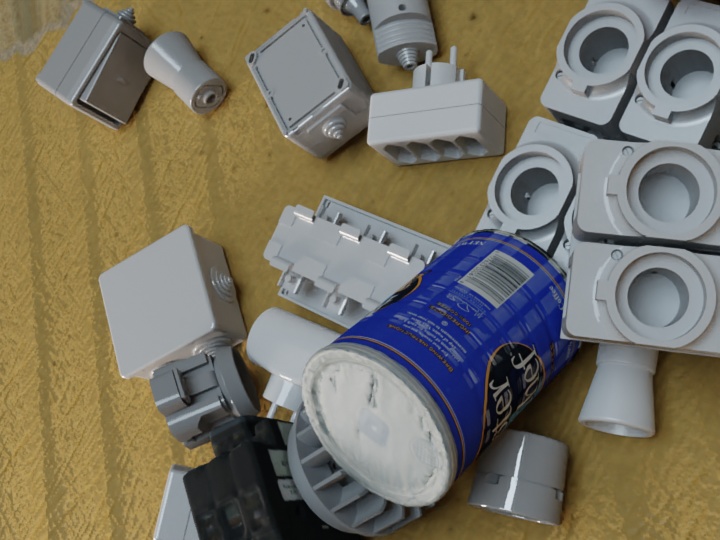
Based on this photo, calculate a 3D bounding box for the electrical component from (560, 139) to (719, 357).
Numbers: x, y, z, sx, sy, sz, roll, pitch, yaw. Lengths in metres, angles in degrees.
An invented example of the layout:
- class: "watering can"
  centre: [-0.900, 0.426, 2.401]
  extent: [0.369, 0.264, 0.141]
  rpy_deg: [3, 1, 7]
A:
- class: "electrical component"
  centre: [0.207, -0.006, 0.567]
  extent: [0.186, 0.060, 0.105]
  rpy_deg: [6, 86, 8]

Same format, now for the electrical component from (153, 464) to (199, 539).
- class: "electrical component"
  centre: [-0.097, 0.164, 0.730]
  extent: [0.076, 0.083, 0.047]
  rpy_deg: [13, 80, -7]

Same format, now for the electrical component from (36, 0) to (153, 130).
- class: "electrical component"
  centre: [-0.209, -0.173, 0.894]
  extent: [0.061, 0.062, 0.096]
  rpy_deg: [34, 93, 32]

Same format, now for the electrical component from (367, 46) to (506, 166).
- class: "electrical component"
  centre: [0.054, -0.118, 0.739]
  extent: [0.083, 0.047, 0.075]
  rpy_deg: [-3, 74, 28]

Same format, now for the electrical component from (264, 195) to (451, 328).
- class: "electrical component"
  centre: [0.000, 0.000, 0.725]
  extent: [0.121, 0.063, 0.078]
  rpy_deg: [24, 88, 32]

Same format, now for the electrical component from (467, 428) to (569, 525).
- class: "electrical component"
  centre: [0.096, 0.123, 0.641]
  extent: [0.055, 0.055, 0.047]
  rpy_deg: [6, 75, 30]

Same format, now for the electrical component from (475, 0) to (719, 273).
- class: "electrical component"
  centre: [0.159, -0.076, 0.661]
  extent: [0.105, 0.060, 0.186]
  rpy_deg: [26, 89, 32]

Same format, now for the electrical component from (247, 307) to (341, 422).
- class: "electrical component"
  centre: [-0.042, 0.075, 0.738]
  extent: [0.077, 0.043, 0.079]
  rpy_deg: [21, 87, 32]

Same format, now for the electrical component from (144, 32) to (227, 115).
- class: "electrical component"
  centre: [-0.137, -0.155, 0.862]
  extent: [0.044, 0.044, 0.065]
  rpy_deg: [-49, 63, 8]

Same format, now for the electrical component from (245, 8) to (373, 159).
- class: "electrical component"
  centre: [-0.029, -0.128, 0.780]
  extent: [0.062, 0.061, 0.096]
  rpy_deg: [-36, 61, 16]

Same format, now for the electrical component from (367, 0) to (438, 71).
- class: "electrical component"
  centre: [0.029, -0.181, 0.774]
  extent: [0.043, 0.043, 0.081]
  rpy_deg: [-19, 67, 23]

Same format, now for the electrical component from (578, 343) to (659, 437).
- class: "electrical component"
  centre: [0.156, 0.062, 0.634]
  extent: [0.044, 0.044, 0.065]
  rpy_deg: [4, 73, 30]

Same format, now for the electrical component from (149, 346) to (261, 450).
- class: "electrical component"
  centre: [-0.106, 0.087, 0.756]
  extent: [0.057, 0.078, 0.058]
  rpy_deg: [-23, 63, 1]

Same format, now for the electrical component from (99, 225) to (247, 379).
- class: "electrical component"
  centre: [-0.139, 0.028, 0.802]
  extent: [0.100, 0.048, 0.099]
  rpy_deg: [-28, 64, 19]

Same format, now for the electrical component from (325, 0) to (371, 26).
- class: "electrical component"
  centre: [-0.009, -0.208, 0.810]
  extent: [0.035, 0.035, 0.061]
  rpy_deg: [-39, 63, 14]
